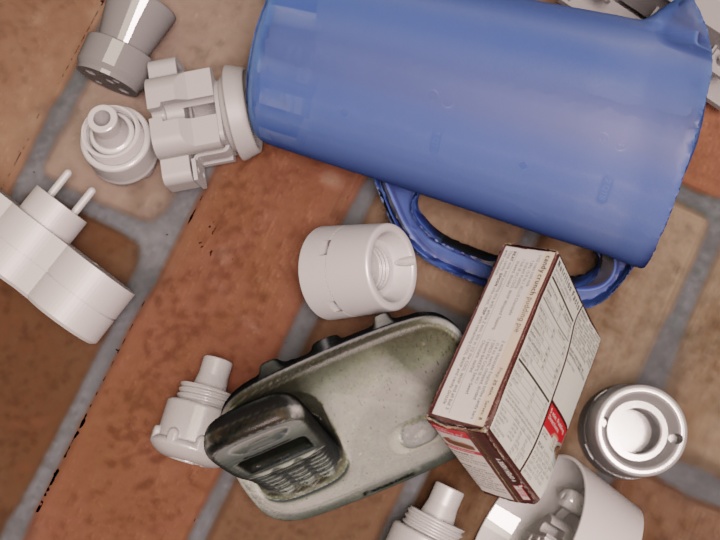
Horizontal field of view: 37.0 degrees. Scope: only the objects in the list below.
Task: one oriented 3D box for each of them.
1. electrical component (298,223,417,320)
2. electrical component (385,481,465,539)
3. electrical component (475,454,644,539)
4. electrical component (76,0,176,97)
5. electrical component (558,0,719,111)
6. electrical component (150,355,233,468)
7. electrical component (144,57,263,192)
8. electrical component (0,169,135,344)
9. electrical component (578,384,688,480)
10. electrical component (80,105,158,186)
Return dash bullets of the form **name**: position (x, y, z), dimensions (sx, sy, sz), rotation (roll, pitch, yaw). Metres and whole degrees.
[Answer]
- **electrical component**: position (0.000, 0.000, 0.617), dimensions (0.047, 0.055, 0.055), rotation (-6, 78, 37)
- **electrical component**: position (0.038, 0.151, 0.605), dimensions (0.043, 0.043, 0.062), rotation (24, 82, 7)
- **electrical component**: position (0.104, 0.152, 0.576), dimensions (0.064, 0.099, 0.099), rotation (32, 84, 2)
- **electrical component**: position (-0.144, -0.140, 0.662), dimensions (0.045, 0.045, 0.055), rotation (22, 83, 6)
- **electrical component**: position (0.192, -0.162, 0.637), dimensions (0.121, 0.063, 0.078), rotation (36, 84, 8)
- **electrical component**: position (-0.091, 0.081, 0.624), dimensions (0.048, 0.048, 0.062), rotation (14, 75, 5)
- **electrical component**: position (-0.092, -0.090, 0.645), dimensions (0.057, 0.058, 0.078), rotation (-10, 80, 4)
- **electrical component**: position (-0.189, -0.025, 0.641), dimensions (0.138, 0.052, 0.073), rotation (36, 84, 9)
- **electrical component**: position (0.154, 0.091, 0.606), dimensions (0.055, 0.047, 0.055), rotation (-1, 81, 3)
- **electrical component**: position (-0.146, -0.078, 0.642), dimensions (0.043, 0.062, 0.043), rotation (0, 75, 2)
